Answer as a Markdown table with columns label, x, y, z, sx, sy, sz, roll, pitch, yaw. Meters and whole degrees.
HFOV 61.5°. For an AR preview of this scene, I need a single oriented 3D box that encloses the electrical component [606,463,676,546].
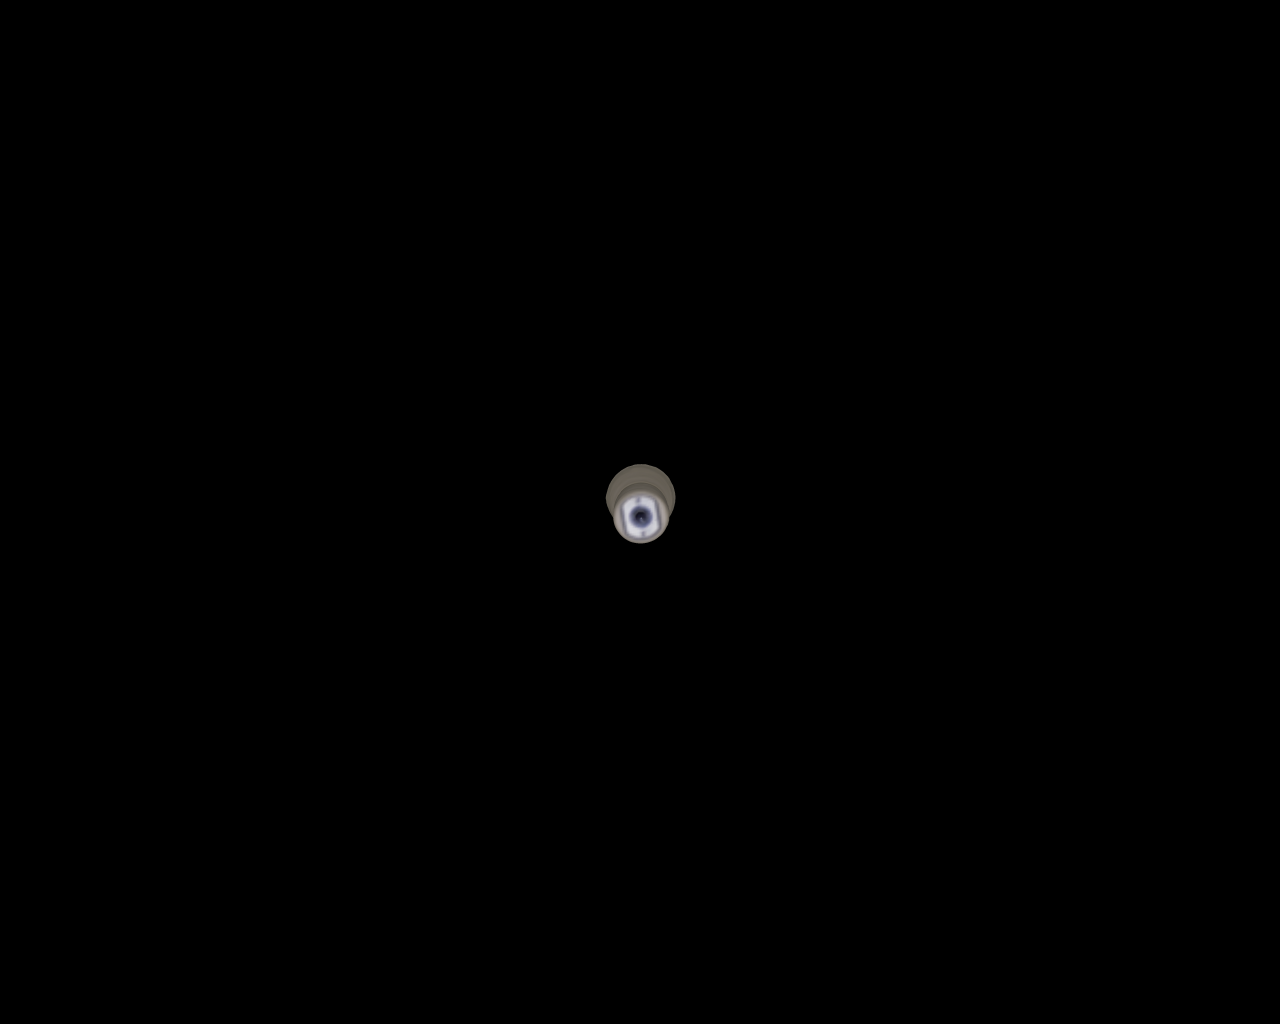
| label | x | y | z | sx | sy | sz | roll | pitch | yaw |
| --- | --- | --- | --- | --- | --- | --- | --- | --- | --- |
| electrical component | 0.001 | -0.003 | 0.650 | 0.044 | 0.044 | 0.065 | 0 | 12 | 0 |
